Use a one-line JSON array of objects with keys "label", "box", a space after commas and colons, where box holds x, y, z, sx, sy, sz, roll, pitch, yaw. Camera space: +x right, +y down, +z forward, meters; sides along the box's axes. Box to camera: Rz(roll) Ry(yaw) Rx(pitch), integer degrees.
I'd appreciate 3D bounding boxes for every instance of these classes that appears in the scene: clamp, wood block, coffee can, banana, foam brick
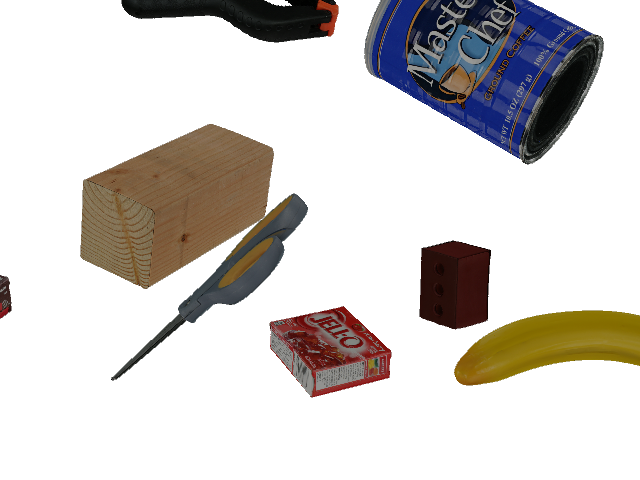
[{"label": "clamp", "box": [-0.067, -0.215, 0.877, 0.171, 0.120, 0.039, 13, -26, -5]}, {"label": "wood block", "box": [-0.145, -0.041, 1.109, 0.090, 0.091, 0.205, 23, 31, 23]}, {"label": "coffee can", "box": [0.118, -0.134, 0.778, 0.140, 0.103, 0.102, 34, 14, 21]}, {"label": "banana", "box": [0.193, 0.080, 0.789, 0.197, 0.037, 0.069, 2, 33, -5]}, {"label": "foam brick", "box": [0.138, 0.045, 1.094, 0.051, 0.078, 0.053, -14, 20, -40]}]

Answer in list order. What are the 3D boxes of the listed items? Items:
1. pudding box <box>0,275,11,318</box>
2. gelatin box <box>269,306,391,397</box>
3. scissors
[{"label": "pudding box", "box": [-0.332, 0.053, 0.896, 0.114, 0.039, 0.089, 10, 26, 20]}, {"label": "gelatin box", "box": [0.007, 0.091, 0.897, 0.073, 0.030, 0.089, -10, 27, -23]}, {"label": "scissors", "box": [-0.081, 0.047, 0.716, 0.016, 0.202, 0.096, 42, 13, -13]}]
